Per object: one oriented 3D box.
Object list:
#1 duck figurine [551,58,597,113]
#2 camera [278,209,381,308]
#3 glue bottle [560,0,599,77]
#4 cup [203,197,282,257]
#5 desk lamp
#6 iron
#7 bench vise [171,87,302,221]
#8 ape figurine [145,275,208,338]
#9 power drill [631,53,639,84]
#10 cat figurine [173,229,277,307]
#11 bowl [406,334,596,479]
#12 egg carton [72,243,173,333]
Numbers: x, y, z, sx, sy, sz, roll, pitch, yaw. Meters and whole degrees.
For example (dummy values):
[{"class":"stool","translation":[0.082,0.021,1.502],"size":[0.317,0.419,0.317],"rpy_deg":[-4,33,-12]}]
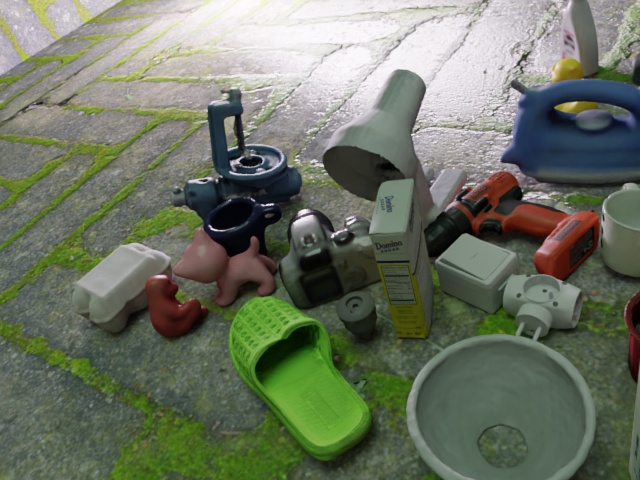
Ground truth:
[{"class":"duck figurine","translation":[0.404,-0.249,0.926],"size":[0.077,0.086,0.104],"rpy_deg":[-18,38,5]},{"class":"camera","translation":[0.007,0.003,0.800],"size":[0.143,0.101,0.136],"rpy_deg":[-20,38,1]},{"class":"glue bottle","translation":[0.442,-0.371,0.982],"size":[0.037,0.173,0.078],"rpy_deg":[-23,38,-1]},{"class":"cup","translation":[-0.105,-0.008,0.870],"size":[0.117,0.095,0.091],"rpy_deg":[-16,39,7]},{"class":"desk lamp","translation":[0.109,-0.111,0.797],"size":[0.117,0.214,0.203],"rpy_deg":[9,48,33]},{"class":"iron","translation":[0.384,-0.163,0.788],"size":[0.257,0.142,0.119],"rpy_deg":[5,45,30]},{"class":"bench vise","translation":[-0.147,-0.121,0.922],"size":[0.208,0.220,0.121],"rpy_deg":[-36,40,-18]},{"class":"ape figurine","translation":[-0.214,0.087,0.811],"size":[0.076,0.092,0.077],"rpy_deg":[-39,41,-21]},{"class":"power drill","translation":[0.538,-0.365,0.902],"size":[0.075,0.209,0.230],"rpy_deg":[2,44,27]},{"class":"cat figurine","translation":[-0.138,0.032,0.820],"size":[0.127,0.118,0.067],"rpy_deg":[-17,38,5]},{"class":"bowl","translation":[0.170,0.176,0.542],"size":[0.167,0.075,0.167],"rpy_deg":[-13,39,11]},{"class":"egg carton","translation":[-0.306,0.070,0.891],"size":[0.107,0.069,0.150],"rpy_deg":[16,51,37]}]
